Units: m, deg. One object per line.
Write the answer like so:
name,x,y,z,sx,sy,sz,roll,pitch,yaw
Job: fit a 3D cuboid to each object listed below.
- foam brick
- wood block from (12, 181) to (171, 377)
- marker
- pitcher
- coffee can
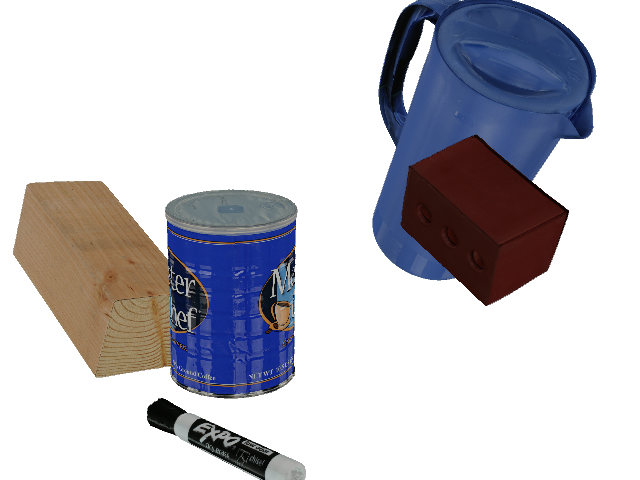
foam brick,0.092,-0.012,0.609,0.051,0.053,0.078,-27,54,-26
wood block,-0.219,0.032,1.061,0.090,0.091,0.206,-4,36,-39
marker,-0.060,0.120,0.634,0.121,0.020,0.020,16,10,38
pitcher,0.118,-0.083,0.918,0.145,0.149,0.243,8,-40,-11
coffee can,-0.070,0.040,0.850,0.103,0.140,0.103,1,18,-1
